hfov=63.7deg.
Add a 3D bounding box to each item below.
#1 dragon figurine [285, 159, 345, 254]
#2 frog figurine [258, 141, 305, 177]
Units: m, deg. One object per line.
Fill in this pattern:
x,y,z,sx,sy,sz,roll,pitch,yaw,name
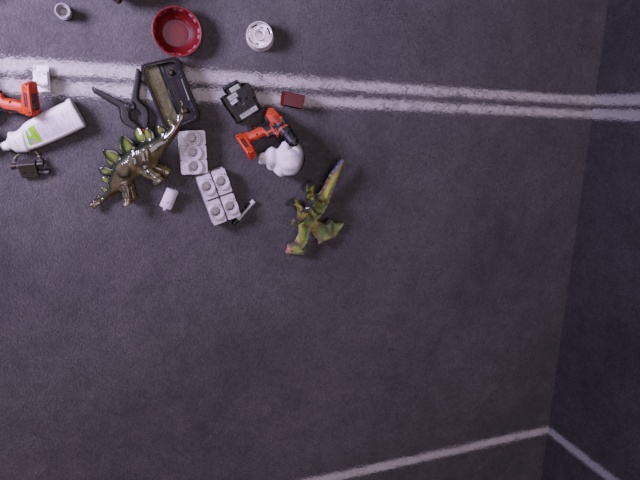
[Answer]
0.006,-0.102,2.018,0.411,0.124,0.238,-44,131,-4,dragon figurine
-0.140,-0.302,1.892,0.159,0.125,0.135,5,121,-33,frog figurine
